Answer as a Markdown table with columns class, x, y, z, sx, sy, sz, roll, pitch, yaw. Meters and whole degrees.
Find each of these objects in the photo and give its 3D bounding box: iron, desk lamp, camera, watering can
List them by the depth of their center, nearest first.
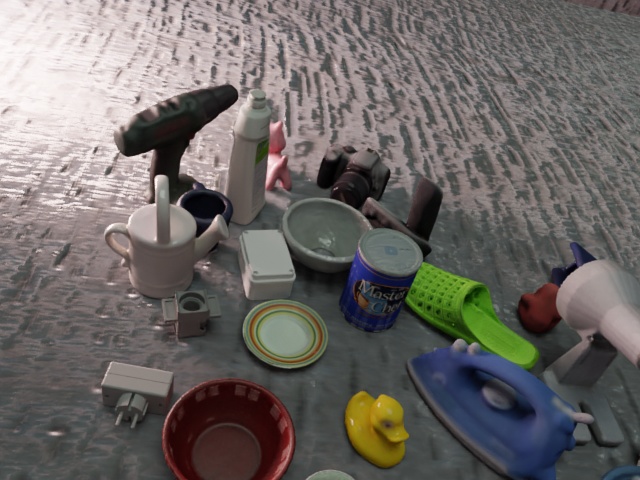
| class | x | y | z | sx | sy | sz | roll | pitch | yaw |
| --- | --- | --- | --- | --- | --- | --- | --- | --- | --- |
| iron | 0.245 | 0.215 | 0.807 | 0.257 | 0.141 | 0.119 | 35 | 45 | 21 |
| desk lamp | 0.427 | 0.166 | 0.863 | 0.118 | 0.213 | 0.203 | 5 | 42 | -12 |
| watering can | -0.230 | -0.013 | 0.868 | 0.173 | 0.194 | 0.100 | -15 | 50 | -30 |
| camera | 0.059 | -0.127 | 1.157 | 0.143 | 0.101 | 0.137 | 24 | 42 | 10 |

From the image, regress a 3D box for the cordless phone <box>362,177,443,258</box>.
| class | x | y | z | sx | sy | sz | roll | pitch | yaw |
| --- | --- | --- | --- | --- | --- | --- | --- | --- | --- |
| cordless phone | 0.153 | -0.056 | 1.044 | 0.147 | 0.185 | 0.094 | 39 | 46 | 25 |

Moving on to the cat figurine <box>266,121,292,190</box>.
| class | x | y | z | sx | sy | sz | roll | pitch | yaw |
| --- | --- | --- | --- | --- | --- | --- | --- | --- | --- |
| cat figurine | -0.093 | -0.181 | 1.155 | 0.067 | 0.118 | 0.127 | -8 | 46 | -25 |

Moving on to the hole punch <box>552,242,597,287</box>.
| class | x | y | z | sx | sy | sz | roll | pitch | yaw |
| --- | --- | --- | --- | --- | --- | --- | --- | --- | --- |
| hole punch | 0.511 | 0.068 | 1.091 | 0.101 | 0.091 | 0.108 | 13 | 41 | -3 |

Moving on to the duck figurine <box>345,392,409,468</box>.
| class | x | y | z | sx | sy | sz | roll | pitch | yaw |
| --- | --- | --- | --- | --- | --- | --- | --- | --- | --- |
| duck figurine | 0.081 | 0.241 | 0.769 | 0.078 | 0.086 | 0.104 | -14 | 49 | -30 |

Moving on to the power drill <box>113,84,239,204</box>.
| class | x | y | z | sx | sy | sz | roll | pitch | yaw |
| --- | --- | --- | --- | --- | --- | --- | --- | --- | --- |
| power drill | -0.251 | -0.166 | 1.019 | 0.230 | 0.208 | 0.075 | -26 | 56 | -37 |

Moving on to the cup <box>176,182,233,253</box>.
| class | x | y | z | sx | sy | sz | roll | pitch | yaw |
| --- | --- | --- | --- | --- | --- | --- | --- | --- | --- |
| cup | -0.201 | -0.034 | 0.976 | 0.092 | 0.095 | 0.117 | -6 | 45 | -23 |

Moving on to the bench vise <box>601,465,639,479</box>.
| class | x | y | z | sx | sy | sz | roll | pitch | yaw |
| --- | --- | --- | --- | --- | --- | --- | --- | --- | --- |
| bench vise | 0.439 | 0.324 | 0.688 | 0.207 | 0.220 | 0.121 | 10 | 41 | -6 |

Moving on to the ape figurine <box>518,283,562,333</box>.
| class | x | y | z | sx | sy | sz | roll | pitch | yaw |
| --- | --- | --- | --- | --- | --- | --- | --- | --- | --- |
| ape figurine | 0.392 | 0.113 | 1.004 | 0.077 | 0.092 | 0.076 | 33 | 44 | 19 |

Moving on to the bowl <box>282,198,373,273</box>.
| class | x | y | z | sx | sy | sz | roll | pitch | yaw |
| --- | --- | --- | --- | --- | --- | --- | --- | --- | --- |
| bowl | 0.009 | 0.004 | 1.016 | 0.167 | 0.075 | 0.167 | 9 | 42 | -8 |

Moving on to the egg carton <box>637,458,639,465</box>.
| class | x | y | z | sx | sy | sz | roll | pitch | yaw |
| --- | --- | --- | --- | --- | --- | --- | --- | --- | --- |
| egg carton | 0.517 | 0.349 | 0.799 | 0.150 | 0.069 | 0.107 | 35 | 45 | 20 |
